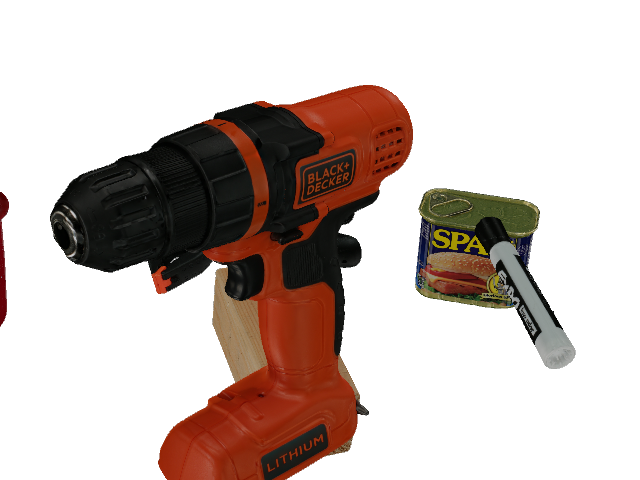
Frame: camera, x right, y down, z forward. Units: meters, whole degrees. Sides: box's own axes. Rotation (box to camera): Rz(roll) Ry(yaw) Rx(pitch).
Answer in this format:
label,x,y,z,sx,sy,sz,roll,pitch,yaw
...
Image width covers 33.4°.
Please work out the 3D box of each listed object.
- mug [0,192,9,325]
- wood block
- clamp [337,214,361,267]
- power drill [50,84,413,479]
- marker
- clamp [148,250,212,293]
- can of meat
label,x,y,z,sx,sy,sz,roll,pitch,yaw
mug,-0.249,0.019,0.659,0.117,0.081,0.093,-18,33,-39
wood block,-0.041,0.122,1.112,0.090,0.090,0.206,-9,43,-18
clamp,-0.064,-0.011,0.872,0.210,0.036,0.164,2,13,-7
power drill,-0.035,0.030,0.487,0.184,0.188,0.057,-21,39,-38
marker,0.119,0.027,0.638,0.020,0.020,0.121,0,40,-18
clamp,-0.140,-0.003,1.239,0.120,0.039,0.171,-6,38,20
can of meat,0.135,0.009,0.937,0.102,0.084,0.057,9,33,11
